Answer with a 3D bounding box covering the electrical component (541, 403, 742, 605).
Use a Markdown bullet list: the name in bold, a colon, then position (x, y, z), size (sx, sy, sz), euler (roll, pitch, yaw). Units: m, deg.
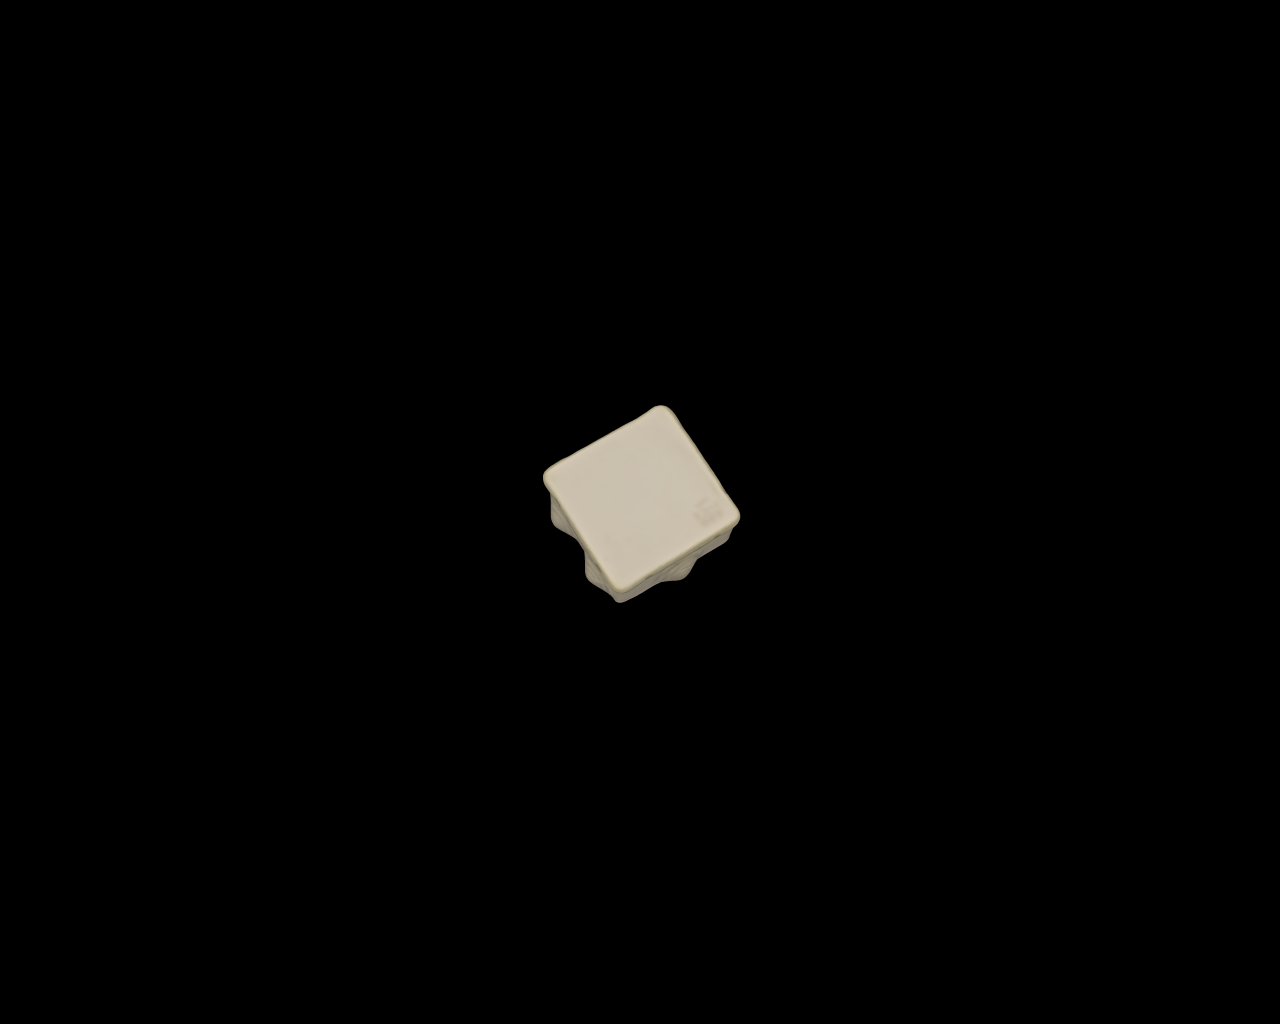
- **electrical component**: position (0.001, -0.003, 0.650), size (0.100, 0.100, 0.048), euler (-30, -15, -9)
